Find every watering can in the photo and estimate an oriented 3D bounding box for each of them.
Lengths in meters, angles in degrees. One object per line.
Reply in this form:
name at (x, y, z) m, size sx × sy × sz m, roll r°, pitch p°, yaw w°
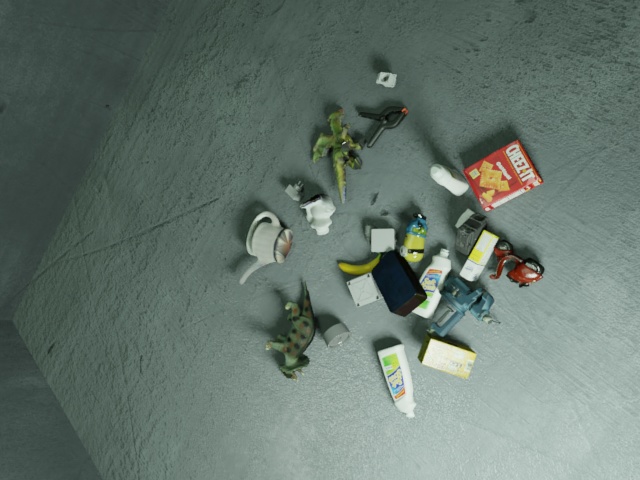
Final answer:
watering can at (-0.240, 0.048, 2.264) m, size 0.225 × 0.103 × 0.348 m, roll 14°, pitch 89°, yaw 33°

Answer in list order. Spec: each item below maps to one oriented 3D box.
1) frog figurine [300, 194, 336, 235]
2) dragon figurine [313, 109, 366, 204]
frog figurine at (0.007, -0.109, 2.156) m, size 0.136 × 0.125 × 0.158 m, roll -26°, pitch 105°, yaw 19°
dragon figurine at (0.059, -0.362, 2.171) m, size 0.243 × 0.121 × 0.412 m, roll 8°, pitch 84°, yaw 50°
